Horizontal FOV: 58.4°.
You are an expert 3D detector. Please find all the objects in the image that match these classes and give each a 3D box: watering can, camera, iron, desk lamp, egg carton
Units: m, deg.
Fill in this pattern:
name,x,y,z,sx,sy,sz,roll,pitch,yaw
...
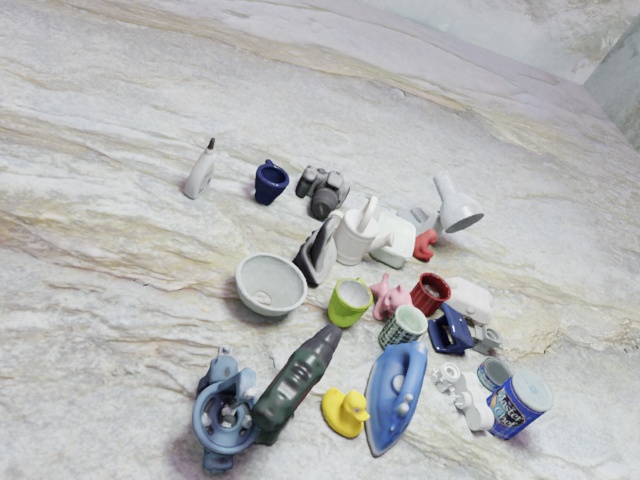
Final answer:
name,x,y,z,sx,sy,sz,roll,pitch,yaw
watering can,0.108,-0.031,1.470,0.173,0.194,0.101,14,42,-19
camera,0.007,-0.134,1.591,0.143,0.100,0.137,25,39,-6
iron,0.171,0.311,1.188,0.118,0.141,0.258,28,39,-2
desk lamp,0.350,-0.083,1.659,0.118,0.213,0.203,-8,52,-37
egg carton,0.394,0.166,1.536,0.150,0.069,0.107,25,39,-6

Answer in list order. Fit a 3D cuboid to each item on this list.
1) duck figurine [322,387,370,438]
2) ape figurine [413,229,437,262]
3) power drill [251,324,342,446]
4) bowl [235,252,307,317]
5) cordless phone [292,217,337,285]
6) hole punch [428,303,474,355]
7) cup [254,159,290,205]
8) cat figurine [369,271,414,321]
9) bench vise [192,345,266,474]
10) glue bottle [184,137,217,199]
name,x,y,z,sx,sy,sz,roll,pitch,yaw
duck figurine,0.057,0.331,1.141,0.078,0.086,0.104,-21,60,-43
ape figurine,0.301,0.008,1.629,0.076,0.092,0.078,23,40,-8
power drill,-0.057,0.272,1.037,0.075,0.208,0.230,36,40,7
bowl,-0.117,0.111,1.276,0.168,0.074,0.167,17,41,-15
cordless phone,0.013,0.005,1.381,0.094,0.185,0.148,30,39,1
hole punch,0.334,0.219,1.425,0.101,0.091,0.108,11,43,-22
cup,-0.140,-0.150,1.522,0.092,0.095,0.117,6,45,-27
cat figurine,0.175,0.136,1.395,0.067,0.117,0.127,3,46,-29
bench vise,-0.163,0.260,0.975,0.122,0.219,0.207,-4,50,-34
glue bottle,-0.283,-0.182,1.407,0.037,0.173,0.078,33,39,4
